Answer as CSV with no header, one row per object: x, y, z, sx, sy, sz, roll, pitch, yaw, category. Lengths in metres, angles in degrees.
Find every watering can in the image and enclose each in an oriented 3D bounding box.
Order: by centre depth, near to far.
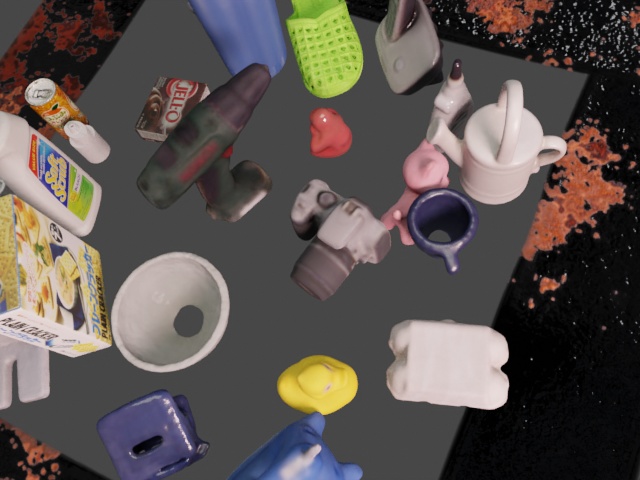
0.233,-0.130,0.760,0.173,0.194,0.101,-15,67,3,watering can

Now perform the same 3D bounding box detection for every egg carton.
0.161,0.155,0.726,0.150,0.069,0.107,2,69,10,egg carton

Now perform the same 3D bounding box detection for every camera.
0.007,0.003,0.794,0.143,0.101,0.137,33,77,19,camera

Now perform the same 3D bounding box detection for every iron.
-0.081,0.314,0.663,0.258,0.141,0.118,-38,68,-7,iron

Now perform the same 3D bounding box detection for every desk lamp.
-0.465,0.109,0.766,0.118,0.214,0.203,-17,67,3,desk lamp

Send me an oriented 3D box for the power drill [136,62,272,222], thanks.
-0.138,-0.117,0.806,0.230,0.209,0.075,-44,68,-9,power drill

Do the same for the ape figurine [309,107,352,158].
0.008,-0.169,0.867,0.076,0.092,0.078,30,76,19,ape figurine

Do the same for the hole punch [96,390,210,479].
-0.214,0.255,0.735,0.108,0.091,0.101,-26,67,-2,hole punch

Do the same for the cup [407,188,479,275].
0.167,0.000,0.773,0.091,0.095,0.117,-11,67,5,cup

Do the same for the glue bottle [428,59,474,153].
0.186,-0.193,0.804,0.037,0.173,0.078,39,79,21,glue bottle

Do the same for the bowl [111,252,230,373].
-0.197,0.106,0.800,0.167,0.075,0.167,-3,68,8,bowl

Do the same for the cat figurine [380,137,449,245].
0.135,-0.072,0.794,0.067,0.118,0.128,31,76,19,cat figurine

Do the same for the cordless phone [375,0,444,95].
0.133,-0.323,0.857,0.094,0.185,0.147,-17,67,2,cordless phone

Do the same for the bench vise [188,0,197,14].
-0.172,-0.486,0.951,0.121,0.220,0.207,-6,68,7,bench vise

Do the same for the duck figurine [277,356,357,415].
-0.007,0.182,0.733,0.104,0.086,0.077,-5,68,7,duck figurine
